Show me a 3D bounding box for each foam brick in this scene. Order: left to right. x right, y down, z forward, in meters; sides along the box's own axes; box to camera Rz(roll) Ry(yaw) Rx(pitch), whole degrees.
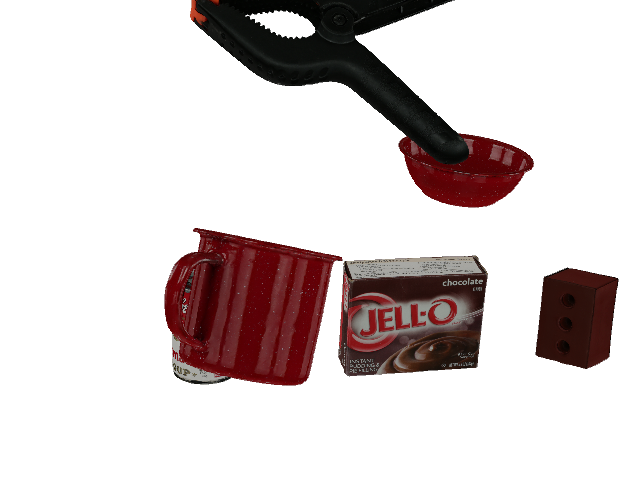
[{"bbox_3d":[0.232,0.070,0.967,0.053,0.078,0.051,13,18,36],"label":"foam brick"}]

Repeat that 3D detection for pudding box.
[{"bbox_3d":[0.073,0.060,0.857,0.113,0.090,0.039,-4,29,-10],"label":"pudding box"}]

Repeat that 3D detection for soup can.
[{"bbox_3d":[-0.116,0.085,1.075,0.068,0.102,0.068,2,19,-1],"label":"soup can"}]

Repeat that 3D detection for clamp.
[{"bbox_3d":[0.015,-0.133,0.734,0.210,0.164,0.036,5,-27,-8],"label":"clamp"}]

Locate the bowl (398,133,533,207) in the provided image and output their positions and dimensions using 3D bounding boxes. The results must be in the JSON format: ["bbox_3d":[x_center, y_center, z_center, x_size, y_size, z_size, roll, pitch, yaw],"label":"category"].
[{"bbox_3d":[0.170,-0.081,1.276,0.162,0.055,0.162,5,22,-2],"label":"bowl"}]

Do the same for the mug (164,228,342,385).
[{"bbox_3d":[-0.047,0.039,0.643,0.093,0.081,0.117,11,0,38],"label":"mug"}]
